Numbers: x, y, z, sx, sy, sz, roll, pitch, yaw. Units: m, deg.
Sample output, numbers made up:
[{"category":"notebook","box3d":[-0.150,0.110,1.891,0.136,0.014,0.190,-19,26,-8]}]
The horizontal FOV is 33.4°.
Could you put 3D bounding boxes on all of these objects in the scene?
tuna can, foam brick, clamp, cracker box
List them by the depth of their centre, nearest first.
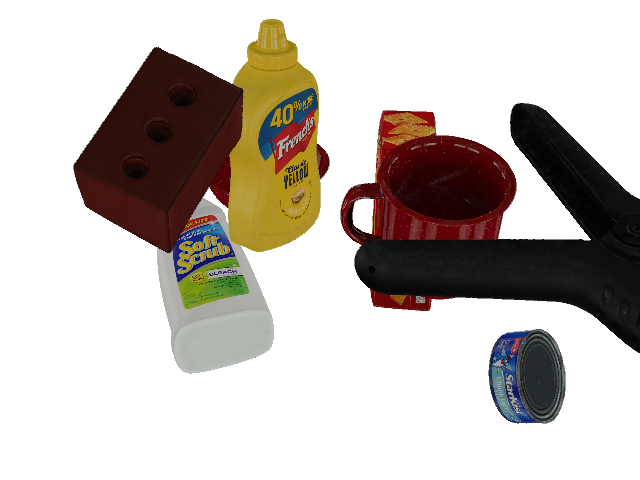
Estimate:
[{"category":"clamp","box3d":[0.132,0.012,0.487,0.210,0.036,0.164,31,49,31]},{"category":"foam brick","box3d":[-0.079,-0.045,0.534,0.053,0.078,0.051,27,-20,5]},{"category":"tuna can","box3d":[0.190,0.125,0.981,0.034,0.086,0.085,-9,-6,40]},{"category":"cracker box","box3d":[0.095,-0.041,1.209,0.072,0.164,0.213,2,23,4]}]

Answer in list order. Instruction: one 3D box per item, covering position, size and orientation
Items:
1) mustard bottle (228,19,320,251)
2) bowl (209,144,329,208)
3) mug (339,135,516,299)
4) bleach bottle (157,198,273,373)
[{"category":"mustard bottle","box3d":[-0.039,-0.092,0.899,0.058,0.192,0.096,22,38,33]},{"category":"bowl","box3d":[-0.069,-0.073,1.317,0.162,0.055,0.162,-2,34,1]},{"category":"mug","box3d":[0.072,-0.014,0.746,0.117,0.081,0.093,2,44,-1]},{"category":"bleach bottle","box3d":[-0.129,0.025,1.098,0.102,0.068,0.251,-13,38,-15]}]
